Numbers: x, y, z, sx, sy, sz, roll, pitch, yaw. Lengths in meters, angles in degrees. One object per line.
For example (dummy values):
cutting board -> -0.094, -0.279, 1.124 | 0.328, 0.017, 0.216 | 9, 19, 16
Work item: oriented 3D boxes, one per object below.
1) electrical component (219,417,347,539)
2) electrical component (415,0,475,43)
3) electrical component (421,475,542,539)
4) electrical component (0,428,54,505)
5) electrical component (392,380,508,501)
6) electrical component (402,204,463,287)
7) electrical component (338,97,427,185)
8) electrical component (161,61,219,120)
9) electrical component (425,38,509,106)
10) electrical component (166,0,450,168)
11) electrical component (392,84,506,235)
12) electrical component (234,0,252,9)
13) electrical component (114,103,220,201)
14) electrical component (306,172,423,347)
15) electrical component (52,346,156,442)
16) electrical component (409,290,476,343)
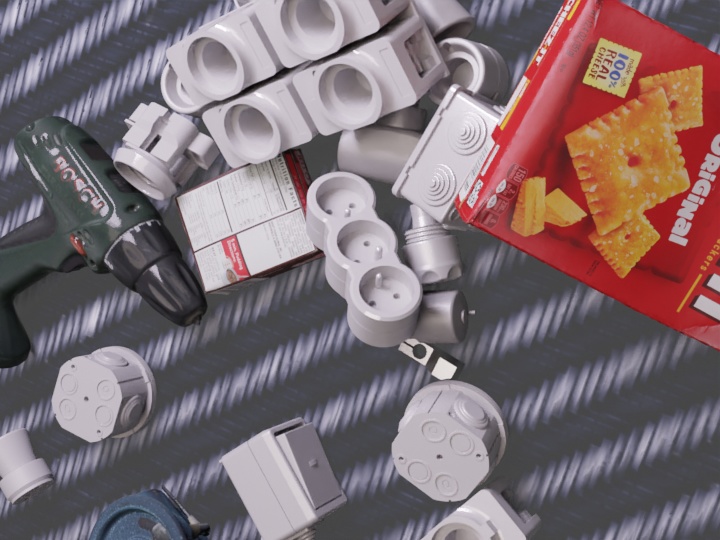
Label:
electrical component -> -0.054, 0.172, 0.856 | 0.061, 0.062, 0.096 | -34, 79, 21
electrical component -> 0.052, -0.199, 0.804 | 0.044, 0.044, 0.065 | -35, 75, 21
electrical component -> 0.082, 0.203, 0.802 | 0.089, 0.056, 0.050 | -44, 76, 19
electrical component -> -0.310, 0.178, 0.976 | 0.045, 0.045, 0.055 | -38, 78, 20
electrical component -> 0.066, 0.127, 0.800 | 0.080, 0.051, 0.080 | 8, 113, 19
electrical component -> 0.052, -0.020, 0.811 | 0.043, 0.043, 0.062 | -13, 86, 23
electrical component -> 0.030, -0.104, 0.816 | 0.077, 0.044, 0.079 | 13, 97, 22
electrical component -> -0.130, -0.151, 0.881 | 0.055, 0.047, 0.055 | 1, 93, 23
electrical component -> 0.076, -0.142, 0.791 | 0.055, 0.047, 0.055 | 1, 92, 26
electrical component -> -0.044, -0.150, 0.784 | 0.186, 0.060, 0.105 | -14, 113, 39
electrical component -> 0.082, -0.075, 0.766 | 0.048, 0.100, 0.099 | 39, 107, 30
electrical component -> -0.049, -0.222, 0.847 | 0.099, 0.064, 0.099 | -6, 76, 25
electrical component -> -0.164, -0.095, 0.881 | 0.078, 0.058, 0.057 | 28, 72, 19
electrical component -> 0.000, 0.000, 0.809 | 0.052, 0.073, 0.138 | -17, 59, -15
electrical component -> -0.222, 0.108, 0.931 | 0.080, 0.051, 0.080 | 1, 93, 23
electrical component -> 0.047, 0.036, 0.818 | 0.078, 0.040, 0.040 | -2, 92, 24
